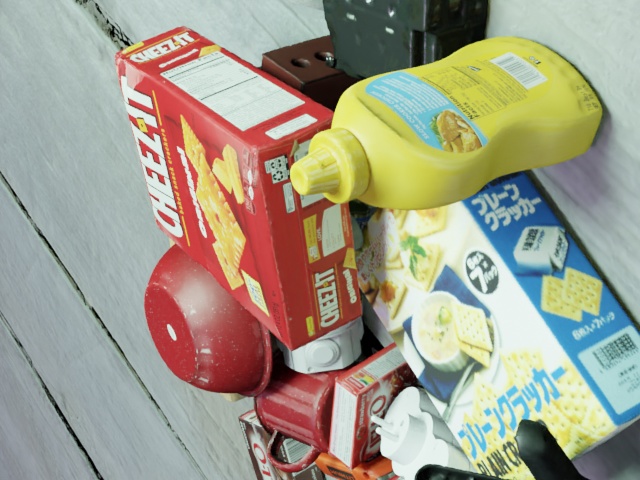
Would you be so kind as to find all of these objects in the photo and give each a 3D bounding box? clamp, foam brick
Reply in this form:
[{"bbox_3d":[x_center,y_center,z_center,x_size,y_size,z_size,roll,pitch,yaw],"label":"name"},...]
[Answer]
[{"bbox_3d":[0.148,0.172,0.683,0.171,0.039,0.120,37,146,-21],"label":"clamp"},{"bbox_3d":[0.001,-0.115,0.797,0.053,0.078,0.051,39,138,37],"label":"foam brick"}]

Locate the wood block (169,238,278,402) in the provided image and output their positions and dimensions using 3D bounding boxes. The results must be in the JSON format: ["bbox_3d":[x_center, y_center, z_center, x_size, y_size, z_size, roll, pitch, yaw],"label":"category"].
[{"bbox_3d":[-0.079,0.034,1.004,0.091,0.090,0.206,31,133,47],"label":"wood block"}]

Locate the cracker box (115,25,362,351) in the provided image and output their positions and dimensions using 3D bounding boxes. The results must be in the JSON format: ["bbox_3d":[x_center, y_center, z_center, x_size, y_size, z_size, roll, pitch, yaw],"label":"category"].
[{"bbox_3d":[-0.062,-0.043,0.775,0.214,0.072,0.164,36,144,46],"label":"cracker box"}]

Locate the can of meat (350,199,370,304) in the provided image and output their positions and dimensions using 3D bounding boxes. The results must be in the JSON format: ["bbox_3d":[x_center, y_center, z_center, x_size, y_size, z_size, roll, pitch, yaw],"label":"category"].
[{"bbox_3d":[-0.006,0.001,0.889,0.102,0.057,0.084,29,120,46],"label":"can of meat"}]

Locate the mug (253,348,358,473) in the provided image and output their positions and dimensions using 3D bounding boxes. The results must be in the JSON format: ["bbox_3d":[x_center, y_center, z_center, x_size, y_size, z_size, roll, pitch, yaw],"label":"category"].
[{"bbox_3d":[-0.005,0.152,0.943,0.082,0.117,0.093,12,153,49],"label":"mug"}]

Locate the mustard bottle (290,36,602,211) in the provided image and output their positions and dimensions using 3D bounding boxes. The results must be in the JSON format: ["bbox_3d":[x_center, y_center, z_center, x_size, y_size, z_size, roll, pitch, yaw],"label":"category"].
[{"bbox_3d":[0.065,-0.063,0.616,0.096,0.191,0.058,47,143,32],"label":"mustard bottle"}]

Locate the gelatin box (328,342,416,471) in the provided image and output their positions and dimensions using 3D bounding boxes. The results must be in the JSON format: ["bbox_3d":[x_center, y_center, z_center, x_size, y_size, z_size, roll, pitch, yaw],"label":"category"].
[{"bbox_3d":[0.045,0.139,0.887,0.030,0.073,0.089,32,134,35],"label":"gelatin box"}]

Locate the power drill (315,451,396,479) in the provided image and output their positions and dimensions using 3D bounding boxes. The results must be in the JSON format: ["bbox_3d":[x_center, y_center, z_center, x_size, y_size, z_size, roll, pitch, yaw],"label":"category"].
[{"bbox_3d":[0.054,0.270,0.974,0.185,0.057,0.187,-3,109,54],"label":"power drill"}]

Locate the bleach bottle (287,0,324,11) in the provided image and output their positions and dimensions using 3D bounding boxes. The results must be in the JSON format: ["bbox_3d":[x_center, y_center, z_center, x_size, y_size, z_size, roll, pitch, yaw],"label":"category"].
[{"bbox_3d":[-0.077,-0.235,0.825,0.251,0.102,0.068,29,100,48],"label":"bleach bottle"}]

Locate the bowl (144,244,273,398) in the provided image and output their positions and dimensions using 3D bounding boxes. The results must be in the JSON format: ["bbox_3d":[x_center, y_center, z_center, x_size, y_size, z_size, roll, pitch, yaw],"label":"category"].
[{"bbox_3d":[-0.107,0.071,0.926,0.162,0.055,0.162,35,136,43],"label":"bowl"}]

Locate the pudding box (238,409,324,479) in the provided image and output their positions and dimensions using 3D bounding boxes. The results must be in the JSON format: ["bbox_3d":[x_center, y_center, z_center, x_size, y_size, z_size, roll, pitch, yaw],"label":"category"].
[{"bbox_3d":[-0.036,0.235,1.108,0.090,0.039,0.113,7,115,56],"label":"pudding box"}]

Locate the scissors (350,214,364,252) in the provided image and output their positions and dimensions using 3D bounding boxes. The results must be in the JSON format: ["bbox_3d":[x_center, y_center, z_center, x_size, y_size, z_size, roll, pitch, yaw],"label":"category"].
[{"bbox_3d":[-0.029,-0.049,0.823,0.202,0.016,0.096,35,146,51],"label":"scissors"}]

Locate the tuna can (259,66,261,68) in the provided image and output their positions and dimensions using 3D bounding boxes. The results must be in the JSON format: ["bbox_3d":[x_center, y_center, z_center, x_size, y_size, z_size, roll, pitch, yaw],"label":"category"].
[{"bbox_3d":[-0.070,-0.116,0.901,0.086,0.086,0.034,-21,92,59],"label":"tuna can"}]

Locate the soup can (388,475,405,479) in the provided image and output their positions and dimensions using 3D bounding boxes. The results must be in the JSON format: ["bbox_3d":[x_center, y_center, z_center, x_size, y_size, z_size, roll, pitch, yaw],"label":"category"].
[{"bbox_3d":[0.077,0.219,0.860,0.069,0.102,0.068,36,137,42],"label":"soup can"}]
